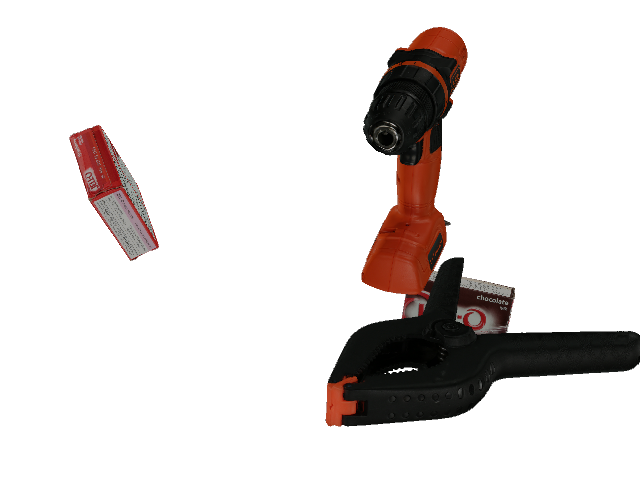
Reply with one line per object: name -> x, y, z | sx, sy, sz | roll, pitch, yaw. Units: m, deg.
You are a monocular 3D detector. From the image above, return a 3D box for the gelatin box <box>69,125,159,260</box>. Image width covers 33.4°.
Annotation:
gelatin box -> -0.166, -0.038, 0.859 | 0.030, 0.073, 0.089 | -25, -36, -2

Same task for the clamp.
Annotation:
clamp -> 0.078, 0.066, 0.684 | 0.209, 0.036, 0.165 | -15, 28, -32

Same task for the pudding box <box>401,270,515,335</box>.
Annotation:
pudding box -> 0.143, 0.084, 1.130 | 0.113, 0.090, 0.039 | 10, 23, 9

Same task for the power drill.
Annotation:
power drill -> 0.070, -0.055, 0.828 | 0.057, 0.188, 0.184 | 14, 33, 15
